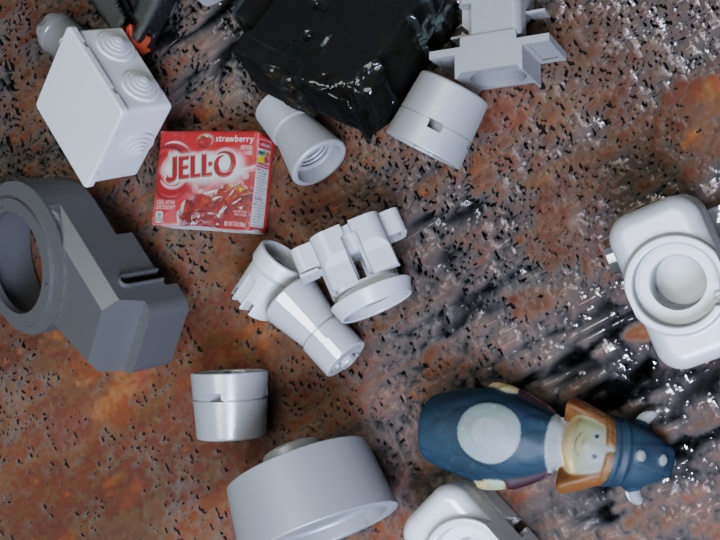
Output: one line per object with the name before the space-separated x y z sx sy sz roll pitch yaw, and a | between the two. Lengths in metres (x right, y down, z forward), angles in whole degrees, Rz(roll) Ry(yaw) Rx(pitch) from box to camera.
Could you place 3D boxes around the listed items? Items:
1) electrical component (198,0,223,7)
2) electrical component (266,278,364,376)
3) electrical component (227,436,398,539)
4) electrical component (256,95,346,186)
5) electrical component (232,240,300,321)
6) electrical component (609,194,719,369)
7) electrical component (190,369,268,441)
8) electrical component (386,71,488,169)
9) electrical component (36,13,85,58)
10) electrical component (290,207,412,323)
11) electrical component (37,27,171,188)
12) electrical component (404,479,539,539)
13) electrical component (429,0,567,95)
electrical component | -0.107 -0.282 0.785 0.089 0.062 0.150 -22 85 7
electrical component | -0.029 0.041 0.748 0.065 0.044 0.044 46 105 17
electrical component | -0.036 0.145 0.708 0.108 0.108 0.060 -30 68 21
electrical component | -0.045 -0.098 0.768 0.044 0.044 0.065 -44 64 16
electrical component | -0.066 0.008 0.770 0.040 0.040 0.046 44 110 22
electrical component | 0.187 0.006 0.626 0.054 0.059 0.095 -24 86 23
electrical component | -0.092 0.096 0.767 0.055 0.055 0.047 -3 88 26
electrical component | 0.052 -0.100 0.713 0.055 0.055 0.047 29 95 25
electrical component | -0.232 -0.180 0.870 0.061 0.035 0.035 40 103 21
electrical component | 0.000 0.000 0.725 0.078 0.058 0.057 -23 78 -5
electrical component | -0.196 -0.126 0.823 0.099 0.048 0.099 56 134 18
electrical component | 0.076 0.180 0.674 0.053 0.059 0.095 -49 68 15
electrical component | 0.090 -0.152 0.706 0.081 0.042 0.063 -4 80 25
